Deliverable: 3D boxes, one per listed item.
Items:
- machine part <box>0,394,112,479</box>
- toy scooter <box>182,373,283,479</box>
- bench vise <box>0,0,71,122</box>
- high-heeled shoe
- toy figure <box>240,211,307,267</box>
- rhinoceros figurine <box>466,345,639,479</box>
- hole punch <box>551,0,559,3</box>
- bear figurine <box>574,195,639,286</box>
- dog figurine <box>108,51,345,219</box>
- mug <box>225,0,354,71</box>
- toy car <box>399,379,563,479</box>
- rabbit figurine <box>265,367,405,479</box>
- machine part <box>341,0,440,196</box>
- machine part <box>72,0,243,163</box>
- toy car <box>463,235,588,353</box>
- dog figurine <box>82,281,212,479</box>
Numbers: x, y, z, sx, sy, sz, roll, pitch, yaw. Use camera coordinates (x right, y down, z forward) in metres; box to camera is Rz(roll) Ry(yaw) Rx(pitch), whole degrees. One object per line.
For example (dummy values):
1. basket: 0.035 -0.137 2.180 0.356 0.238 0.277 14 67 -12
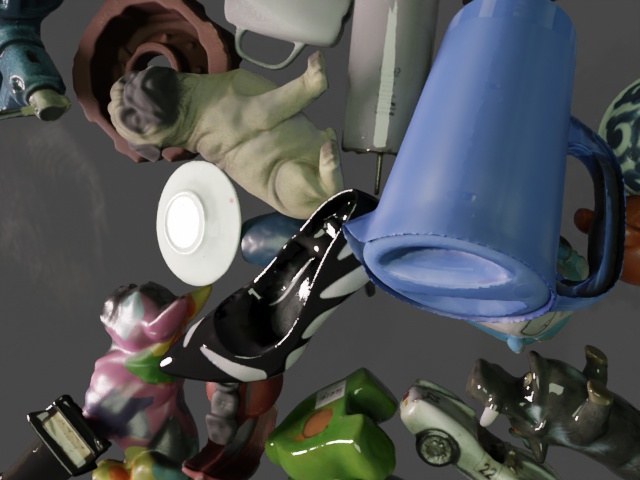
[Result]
1. machine part: -0.271 0.217 0.533 0.084 0.039 0.139 45 104 0
2. toy scooter: -0.090 0.187 0.544 0.075 0.135 0.183 12 99 14
3. bench vise: -0.299 -0.238 0.517 0.240 0.129 0.224 -50 56 45
4. high-heeled shoe: -0.048 0.046 0.466 0.249 0.145 0.086 -24 51 -2
5. toy figure: -0.001 -0.003 0.537 0.155 0.058 0.064 -2 103 9
6. rhinoceros figurine: 0.231 0.157 0.494 0.190 0.073 0.112 25 124 1
7. hole punch: 0.219 -0.253 0.414 0.116 0.142 0.092 -25 93 2
8. bear figurine: 0.320 0.014 0.433 0.196 0.120 0.132 45 102 9
9. dog figurine: -0.077 -0.077 0.482 0.191 0.121 0.172 -11 93 4
10. mug: -0.029 -0.212 0.502 0.107 0.081 0.109 21 98 1
11. toy car: 0.165 0.212 0.516 0.202 0.073 0.056 35 105 7
12. rabbit figurine: 0.032 0.245 0.535 0.159 0.121 0.170 -32 104 9
13. machine part: 0.064 -0.162 0.487 0.079 0.079 0.243 8 99 12
14. machine part: -0.164 -0.168 0.553 0.180 0.056 0.179 2 98 15
15. toy car: 0.158 0.033 0.480 0.162 0.103 0.109 25 102 7
16. dog figurine: -0.171 0.152 0.576 0.192 0.108 0.219 37 102 7
